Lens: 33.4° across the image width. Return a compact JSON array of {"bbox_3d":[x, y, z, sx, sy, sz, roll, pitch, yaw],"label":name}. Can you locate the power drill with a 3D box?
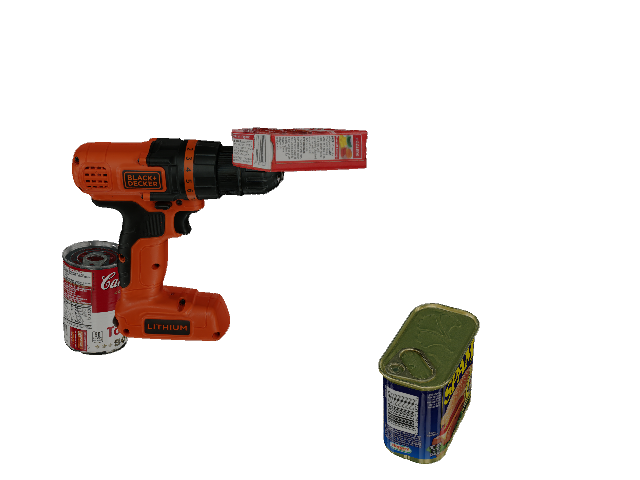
[{"bbox_3d":[-0.122,-0.002,0.956,0.184,0.188,0.057,2,26,6],"label":"power drill"}]

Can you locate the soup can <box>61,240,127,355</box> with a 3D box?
[{"bbox_3d":[-0.234,0.060,1.113,0.068,0.102,0.068,4,22,-2],"label":"soup can"}]

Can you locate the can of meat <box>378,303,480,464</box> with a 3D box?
[{"bbox_3d":[0.087,0.114,0.851,0.057,0.084,0.102,13,36,22],"label":"can of meat"}]

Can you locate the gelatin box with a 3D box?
[{"bbox_3d":[-0.017,-0.067,0.770,0.073,0.030,0.089,-3,8,-22],"label":"gelatin box"}]
